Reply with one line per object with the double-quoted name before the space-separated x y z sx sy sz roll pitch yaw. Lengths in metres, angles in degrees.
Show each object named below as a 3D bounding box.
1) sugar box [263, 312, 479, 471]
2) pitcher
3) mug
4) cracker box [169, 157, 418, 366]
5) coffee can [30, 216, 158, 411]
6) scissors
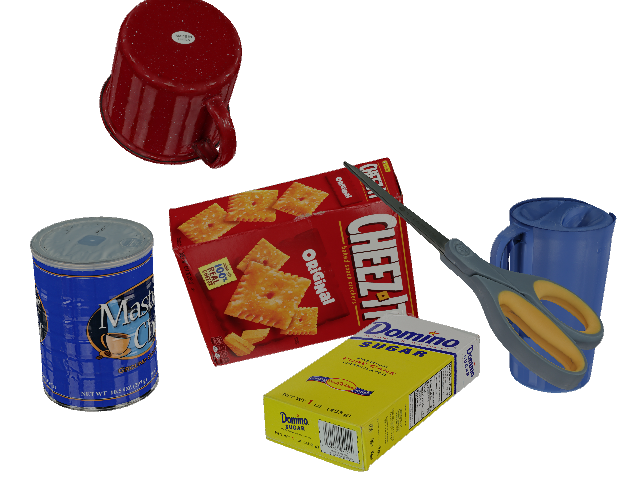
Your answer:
"sugar box" 0.045 0.113 0.845 0.093 0.048 0.175 13 28 34
"pitcher" 0.299 0.074 1.397 0.149 0.243 0.144 5 21 14
"mug" -0.093 -0.101 0.720 0.093 0.117 0.082 -25 -18 -26
"cracker box" -0.021 0.026 1.021 0.213 0.164 0.072 -13 41 -1
"coffee can" -0.195 0.062 0.931 0.103 0.140 0.103 1 23 -1
"scissors" 0.104 0.013 0.679 0.096 0.016 0.202 -9 49 -43
